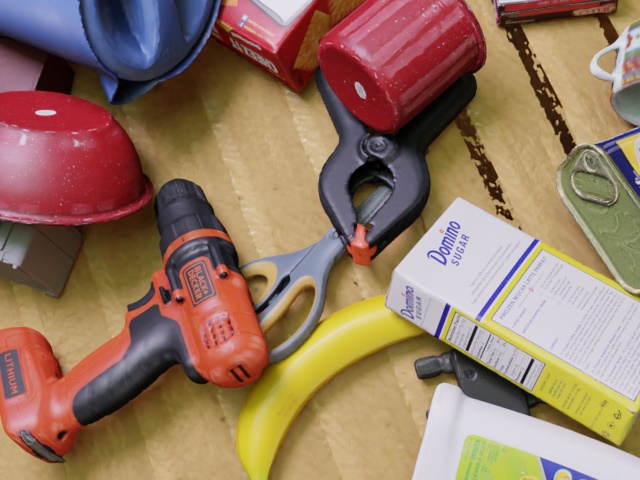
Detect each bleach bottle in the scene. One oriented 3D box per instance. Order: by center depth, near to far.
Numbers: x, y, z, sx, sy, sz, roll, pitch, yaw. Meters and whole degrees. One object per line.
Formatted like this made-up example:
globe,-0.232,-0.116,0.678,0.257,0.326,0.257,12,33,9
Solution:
bleach bottle,0.182,0.170,0.658,0.251,0.068,0.102,14,95,9

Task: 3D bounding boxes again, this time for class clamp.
clamp,0.034,-0.065,0.767,0.120,0.039,0.171,11,59,21

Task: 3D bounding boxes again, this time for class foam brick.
foam brick,-0.241,-0.126,0.837,0.078,0.053,0.051,13,75,13

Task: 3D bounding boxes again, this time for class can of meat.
can of meat,0.221,-0.027,0.708,0.083,0.057,0.102,-21,69,-26

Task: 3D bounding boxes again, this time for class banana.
banana,0.006,0.093,0.738,0.069,0.037,0.198,44,86,0

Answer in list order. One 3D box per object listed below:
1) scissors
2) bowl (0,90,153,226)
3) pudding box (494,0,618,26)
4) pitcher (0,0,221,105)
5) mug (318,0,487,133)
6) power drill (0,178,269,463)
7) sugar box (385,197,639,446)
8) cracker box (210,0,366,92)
scissors,-0.005,0.001,0.773,0.096,0.016,0.201,13,59,35
bowl,-0.196,-0.066,0.754,0.162,0.162,0.055,16,114,14
pudding box,0.173,-0.221,0.801,0.090,0.039,0.113,-5,74,8
pitcher,-0.196,-0.210,0.765,0.243,0.145,0.149,21,63,32
mug,0.047,-0.130,0.742,0.081,0.093,0.117,-42,29,-15
power drill,-0.138,0.056,0.746,0.188,0.057,0.184,-31,47,6
sugar box,0.141,0.049,0.703,0.176,0.048,0.093,29,49,19
cracker box,-0.021,-0.243,0.819,0.164,0.072,0.213,34,81,24
